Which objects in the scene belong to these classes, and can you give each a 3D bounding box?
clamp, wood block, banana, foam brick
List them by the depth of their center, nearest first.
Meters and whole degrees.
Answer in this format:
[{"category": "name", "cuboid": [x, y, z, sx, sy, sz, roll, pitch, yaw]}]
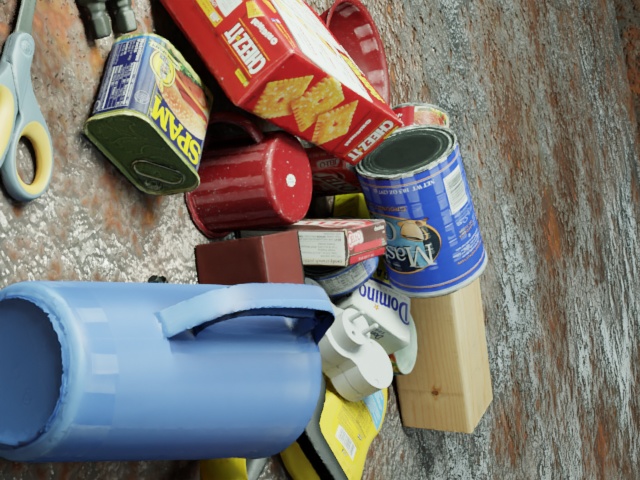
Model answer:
[{"category": "banana", "cuboid": [-0.065, 0.160, 0.869, 0.198, 0.070, 0.037, -94, 161, -57]}, {"category": "foam brick", "cuboid": [-0.059, 0.023, 0.905, 0.052, 0.078, 0.051, -12, 93, -54]}, {"category": "clamp", "cuboid": [-0.021, 0.164, 0.959, 0.120, 0.039, 0.171, 16, 68, -29]}, {"category": "wood block", "cuboid": [0.138, 0.113, 1.256, 0.090, 0.091, 0.206, -41, 127, -55]}]

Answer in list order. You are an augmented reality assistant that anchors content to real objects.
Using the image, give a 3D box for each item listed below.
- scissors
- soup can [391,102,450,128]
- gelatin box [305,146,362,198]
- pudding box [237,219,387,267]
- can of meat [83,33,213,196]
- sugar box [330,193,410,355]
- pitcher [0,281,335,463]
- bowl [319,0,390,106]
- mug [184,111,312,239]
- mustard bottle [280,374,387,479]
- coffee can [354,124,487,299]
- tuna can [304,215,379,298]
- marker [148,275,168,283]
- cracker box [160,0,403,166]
[{"category": "scissors", "cuboid": [-0.197, -0.112, 0.731, 0.096, 0.016, 0.201, 57, 37, -45]}, {"category": "soup can", "cuboid": [0.102, -0.087, 1.146, 0.068, 0.069, 0.102, 35, 57, -57]}, {"category": "gelatin box", "cuboid": [0.011, -0.069, 1.075, 0.089, 0.073, 0.030, 25, 63, -60]}, {"category": "pudding box", "cuboid": [-0.006, 0.001, 0.982, 0.089, 0.114, 0.039, -12, 100, -63]}, {"category": "can of meat", "cuboid": [-0.128, -0.097, 0.822, 0.102, 0.058, 0.084, 51, 39, -49]}, {"category": "sugar box", "cuboid": [0.054, 0.026, 1.125, 0.093, 0.048, 0.176, 36, 39, -33]}, {"category": "pitcher", "cuboid": [-0.108, 0.083, 0.721, 0.242, 0.145, 0.149, 11, 95, -57]}, {"category": "bowl", "cuboid": [0.019, -0.175, 1.131, 0.161, 0.055, 0.162, 21, 67, -61]}, {"category": "mug", "cuboid": [-0.063, -0.060, 0.915, 0.117, 0.082, 0.093, 68, 31, -29]}, {"category": "mustard bottle", "cuboid": [0.024, 0.167, 1.072, 0.096, 0.058, 0.191, 56, 35, -19]}, {"category": "coffee can", "cuboid": [0.100, -0.028, 1.049, 0.102, 0.103, 0.140, -60, 138, -50]}, {"category": "tuna can", "cuboid": [0.014, 0.017, 1.051, 0.033, 0.086, 0.086, 63, 33, -37]}, {"category": "marker", "cuboid": [-0.110, 0.076, 0.865, 0.121, 0.020, 0.020, 66, 32, -33]}, {"category": "cracker box", "cuboid": [-0.036, -0.163, 0.927, 0.164, 0.072, 0.213, 56, 16, 24]}]
